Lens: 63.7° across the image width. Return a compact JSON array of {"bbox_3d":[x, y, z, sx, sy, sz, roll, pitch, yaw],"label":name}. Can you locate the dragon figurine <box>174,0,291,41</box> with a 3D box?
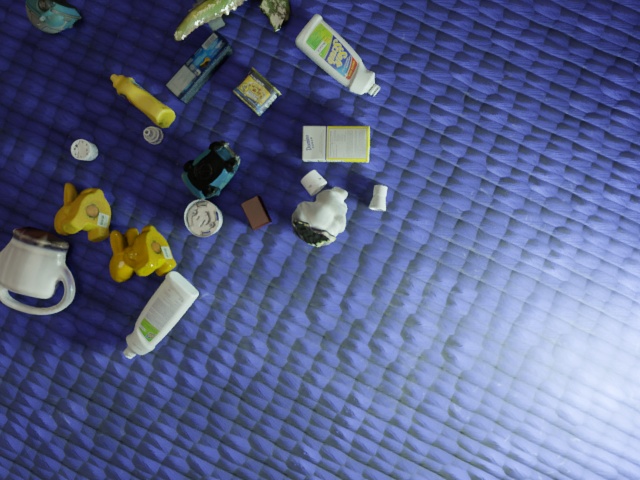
[{"bbox_3d":[-0.187,-0.640,1.344,0.242,0.122,0.412,26,84,-14],"label":"dragon figurine"}]

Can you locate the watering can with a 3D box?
[{"bbox_3d":[-0.813,0.069,1.381,0.348,0.104,0.224,17,89,3],"label":"watering can"}]

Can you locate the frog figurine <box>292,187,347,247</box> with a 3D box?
[{"bbox_3d":[0.004,-0.068,1.348,0.138,0.120,0.163,15,55,12],"label":"frog figurine"}]
